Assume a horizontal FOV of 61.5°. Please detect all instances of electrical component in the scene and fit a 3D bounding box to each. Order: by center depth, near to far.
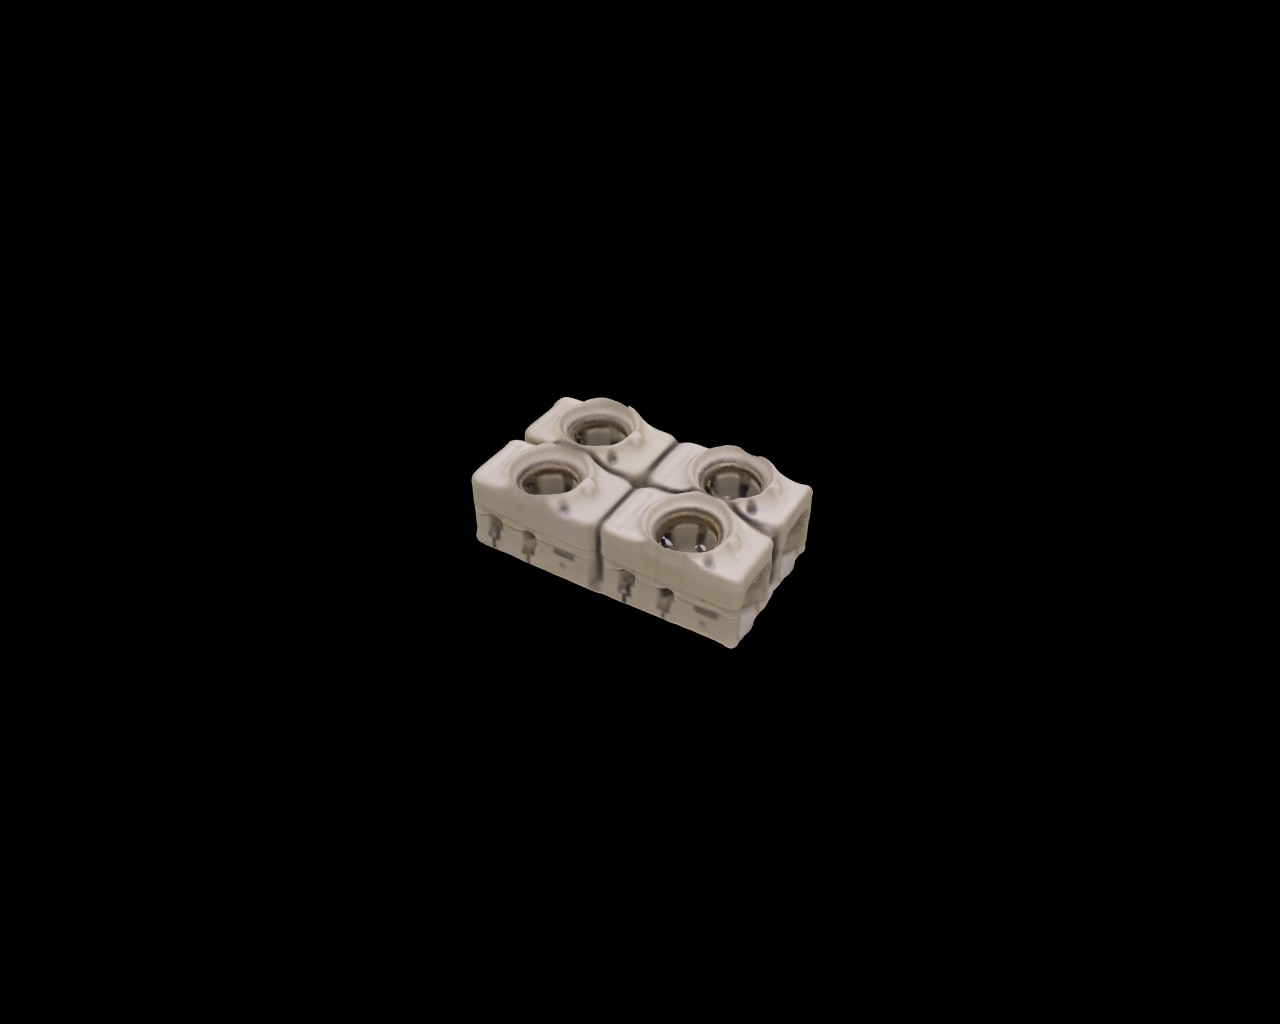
[{"bbox_3d":[0.001,-0.003,0.650,0.186,0.060,0.106,22,45,23],"label":"electrical component"}]
